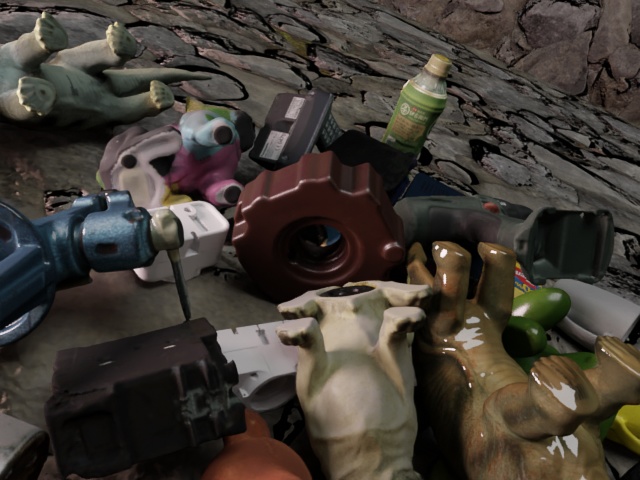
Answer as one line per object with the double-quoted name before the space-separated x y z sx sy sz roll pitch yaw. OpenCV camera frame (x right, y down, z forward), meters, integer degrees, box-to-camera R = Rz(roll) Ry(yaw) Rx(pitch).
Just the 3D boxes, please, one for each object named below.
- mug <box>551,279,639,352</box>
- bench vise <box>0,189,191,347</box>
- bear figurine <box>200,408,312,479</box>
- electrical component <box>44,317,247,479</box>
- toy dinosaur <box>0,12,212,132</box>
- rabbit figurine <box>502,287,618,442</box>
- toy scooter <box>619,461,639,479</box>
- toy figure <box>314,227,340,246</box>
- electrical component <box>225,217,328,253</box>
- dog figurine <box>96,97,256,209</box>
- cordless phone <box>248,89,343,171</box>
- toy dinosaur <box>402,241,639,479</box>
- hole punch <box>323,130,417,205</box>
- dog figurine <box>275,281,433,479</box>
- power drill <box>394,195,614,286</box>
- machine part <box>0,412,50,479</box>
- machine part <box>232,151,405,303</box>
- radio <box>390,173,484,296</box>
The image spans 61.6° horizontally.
"mug" 0.348 0.102 0.708 0.109 0.080 0.107 -19 41 -41
"bench vise" -0.218 0.026 0.387 0.224 0.128 0.241 4 15 -4
"bear figurine" -0.049 0.184 0.305 0.196 0.132 0.120 -33 91 -48
"electrical component" -0.124 0.101 0.377 0.115 0.058 0.134 -9 9 -23
"toy dinosaur" -0.323 -0.184 0.657 0.192 0.131 0.404 -6 3 27
"rabbit figurine" 0.191 0.128 0.518 0.170 0.158 0.121 26 41 25
"toy scooter" 0.290 0.267 0.436 0.184 0.075 0.135 -6 43 -44
"toy figure" 0.021 -0.008 0.680 0.064 0.058 0.155 44 14 -41
"electrical component" -0.057 -0.017 0.642 0.119 0.047 0.075 -24 42 -2
"dog figurine" -0.167 -0.110 0.661 0.192 0.108 0.219 -16 27 -10
"cordless phone" -0.009 -0.114 0.782 0.089 0.146 0.184 12 -19 29
"toy dinosaur" 0.148 0.150 0.392 0.105 0.198 0.472 4 31 -18
"hole punch" 0.062 -0.082 0.756 0.116 0.092 0.142 26 37 15
"dog figurine" 0.037 0.137 0.424 0.121 0.190 0.172 -6 8 16
"power drill" 0.211 -0.014 0.594 0.232 0.085 0.207 0 15 -22
"machine part" -0.256 0.117 0.312 0.243 0.079 0.079 21 33 -3
"machine part" -0.001 -0.002 0.548 0.179 0.179 0.056 18 37 -9
"radio" 0.156 -0.001 0.737 0.131 0.073 0.230 28 35 6
